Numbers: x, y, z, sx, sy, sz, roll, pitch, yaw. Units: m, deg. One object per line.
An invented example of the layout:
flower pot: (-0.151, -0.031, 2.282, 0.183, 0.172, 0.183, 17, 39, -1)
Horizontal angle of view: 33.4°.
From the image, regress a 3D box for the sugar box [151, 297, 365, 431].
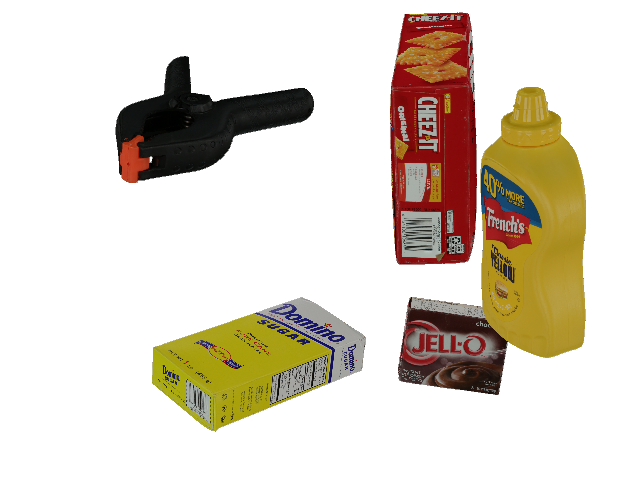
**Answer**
sugar box: (-0.054, 0.107, 0.965, 0.175, 0.048, 0.093, -20, 36, -38)

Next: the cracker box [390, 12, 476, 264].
cracker box: (0.106, -0.099, 0.967, 0.072, 0.164, 0.213, 0, 27, 9)

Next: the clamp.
clamp: (-0.096, -0.089, 0.754, 0.120, 0.039, 0.171, 17, 30, 29)

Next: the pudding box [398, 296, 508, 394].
pudding box: (0.146, 0.114, 1.164, 0.113, 0.090, 0.039, 7, 23, 3)

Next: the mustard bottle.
mustard bottle: (0.152, -0.017, 0.768, 0.058, 0.192, 0.096, -15, 29, -17)
